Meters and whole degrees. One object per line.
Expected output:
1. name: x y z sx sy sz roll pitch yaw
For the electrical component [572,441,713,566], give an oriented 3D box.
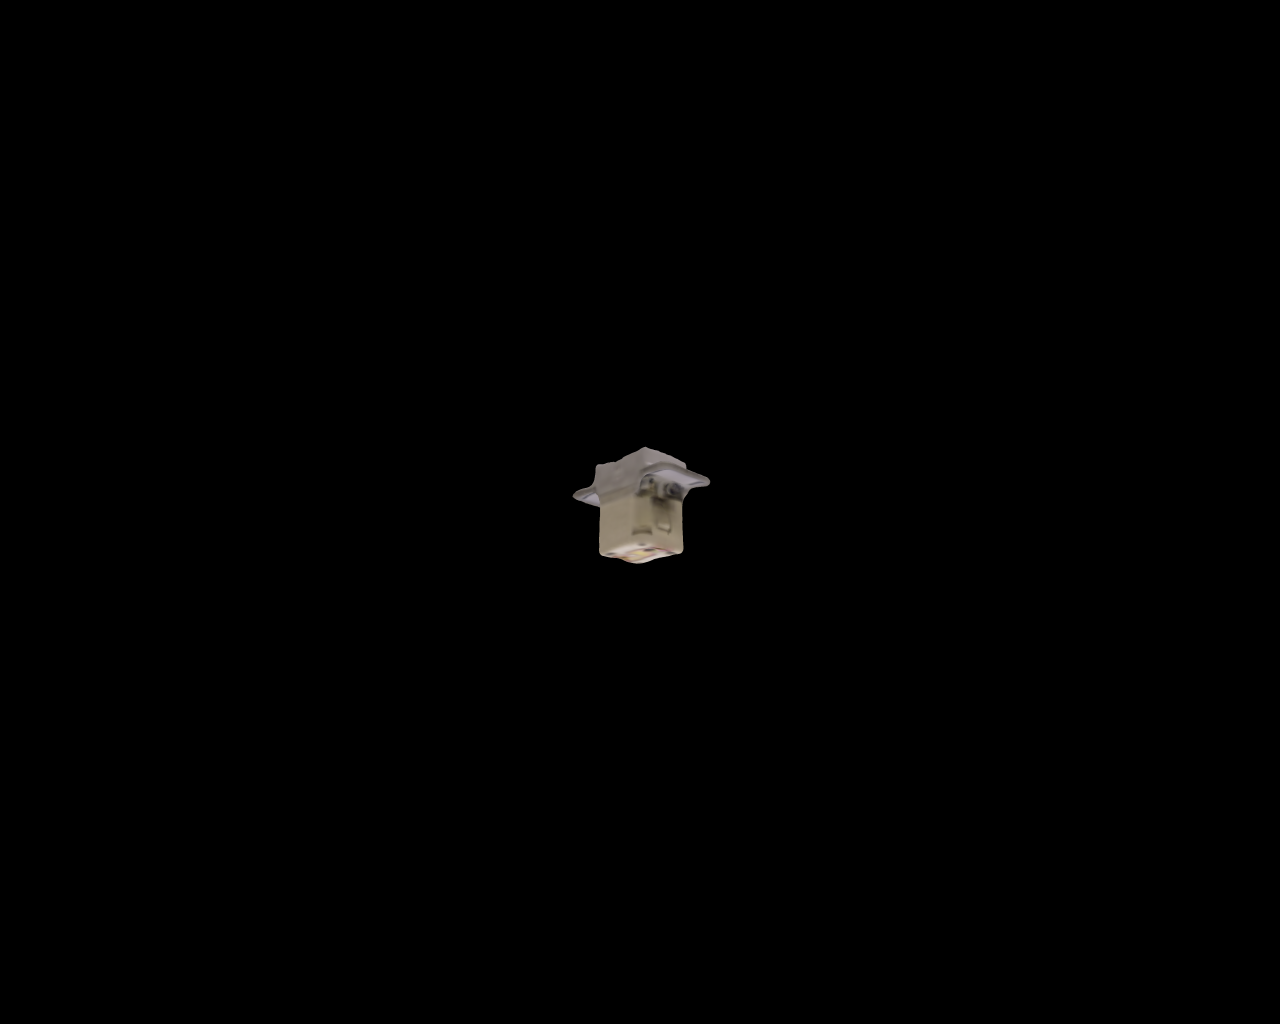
1. electrical component: 0.001 -0.003 0.650 0.042 0.064 0.081 18 -26 -41
